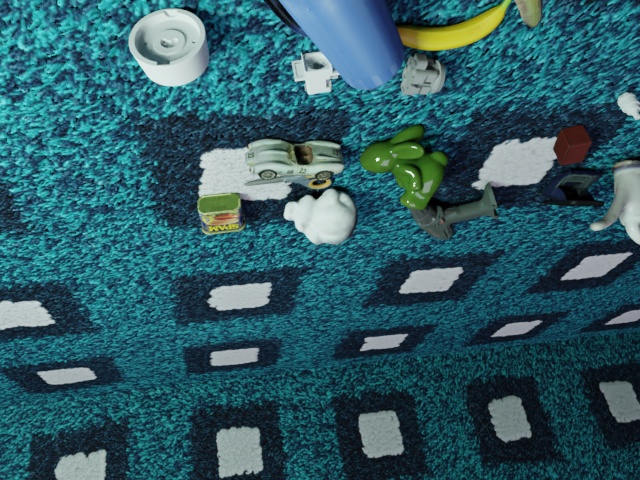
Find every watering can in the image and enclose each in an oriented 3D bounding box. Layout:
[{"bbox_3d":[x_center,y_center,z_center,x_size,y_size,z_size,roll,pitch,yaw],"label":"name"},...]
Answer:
[{"bbox_3d":[0.776,-0.098,1.275,0.347,0.227,0.103,7,163,-29],"label":"watering can"}]

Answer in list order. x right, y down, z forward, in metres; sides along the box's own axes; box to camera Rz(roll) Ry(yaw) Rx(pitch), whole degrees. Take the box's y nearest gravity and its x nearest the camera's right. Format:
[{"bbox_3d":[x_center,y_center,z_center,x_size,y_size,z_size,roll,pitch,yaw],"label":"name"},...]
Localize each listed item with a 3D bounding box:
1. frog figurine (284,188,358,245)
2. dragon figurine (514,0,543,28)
[{"bbox_3d":[0.004,-0.061,1.203,0.158,0.125,0.136,21,106,-30],"label":"frog figurine"},{"bbox_3d":[0.113,-0.379,0.576,0.242,0.125,0.402,-24,124,7],"label":"dragon figurine"}]
